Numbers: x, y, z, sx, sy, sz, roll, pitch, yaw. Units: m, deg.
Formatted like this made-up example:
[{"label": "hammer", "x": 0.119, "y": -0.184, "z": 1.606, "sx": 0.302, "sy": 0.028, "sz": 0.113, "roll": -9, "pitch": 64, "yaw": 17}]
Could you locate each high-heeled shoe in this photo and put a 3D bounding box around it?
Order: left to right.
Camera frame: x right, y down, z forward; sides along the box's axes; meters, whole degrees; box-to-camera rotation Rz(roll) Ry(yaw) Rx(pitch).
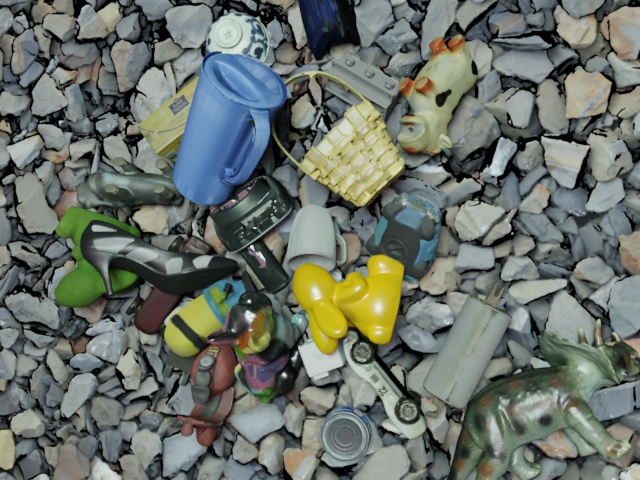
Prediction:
[{"label": "high-heeled shoe", "x": -0.276, "y": 0.017, "z": 0.927, "sx": 0.249, "sy": 0.086, "sz": 0.145, "roll": -9, "pitch": 64, "yaw": -22}]

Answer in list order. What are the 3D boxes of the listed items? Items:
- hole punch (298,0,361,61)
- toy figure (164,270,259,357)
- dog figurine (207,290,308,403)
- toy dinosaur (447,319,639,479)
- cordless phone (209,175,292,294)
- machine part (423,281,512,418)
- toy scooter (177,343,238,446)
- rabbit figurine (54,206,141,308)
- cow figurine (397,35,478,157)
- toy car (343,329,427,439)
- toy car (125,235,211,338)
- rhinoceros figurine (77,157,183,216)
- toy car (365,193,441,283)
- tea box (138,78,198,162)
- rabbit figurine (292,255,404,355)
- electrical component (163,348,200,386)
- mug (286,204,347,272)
[{"label": "hole punch", "x": 0.004, "y": -0.386, "z": 0.928, "sx": 0.092, "sy": 0.115, "sz": 0.142, "roll": -15, "pitch": 84, "yaw": 18}, {"label": "toy figure", "x": -0.188, "y": 0.128, "z": 0.933, "sx": 0.180, "sy": 0.089, "sz": 0.082, "roll": -31, "pitch": 119, "yaw": -3}, {"label": "dog figurine", "x": -0.102, "y": 0.176, "z": 0.858, "sx": 0.109, "sy": 0.219, "sz": 0.191, "roll": 9, "pitch": 88, "yaw": 15}, {"label": "toy dinosaur", "x": 0.312, "y": 0.270, "z": 0.829, "sx": 0.405, "sy": 0.131, "sz": 0.192, "roll": -30, "pitch": 69, "yaw": 12}, {"label": "cordless phone", "x": -0.092, "y": -0.008, "z": 0.948, "sx": 0.146, "sy": 0.089, "sz": 0.184, "roll": -36, "pitch": 92, "yaw": 6}, {"label": "machine part", "x": 0.236, "y": 0.179, "z": 0.864, "sx": 0.079, "sy": 0.079, "sz": 0.243, "roll": 26, "pitch": 92, "yaw": 11}, {"label": "toy scooter", "x": -0.194, "y": 0.265, "z": 0.912, "sx": 0.075, "sy": 0.135, "sz": 0.183, "roll": 7, "pitch": 87, "yaw": 12}, {"label": "rabbit figurine", "x": -0.406, "y": 0.047, "z": 0.978, "sx": 0.159, "sy": 0.121, "sz": 0.170, "roll": 19, "pitch": 75, "yaw": -10}, {"label": "cow figurine", "x": 0.191, "y": -0.224, "z": 0.886, "sx": 0.127, "sy": 0.086, "sz": 0.195, "roll": 41, "pitch": 77, "yaw": -30}, {"label": "toy car", "x": 0.104, "y": 0.233, "z": 0.886, "sx": 0.056, "sy": 0.073, "sz": 0.202, "roll": -40, "pitch": 80, "yaw": 6}, {"label": "toy car", "x": -0.268, "y": 0.083, "z": 0.978, "sx": 0.089, "sy": 0.053, "sz": 0.202, "roll": 33, "pitch": 92, "yaw": -5}, {"label": "rhinoceros figurine", "x": -0.349, "y": -0.094, "z": 0.982, "sx": 0.190, "sy": 0.112, "sz": 0.073, "roll": -3, "pitch": 69, "yaw": -1}, {"label": "toy car", "x": 0.148, "y": -0.018, "z": 0.876, "sx": 0.109, "sy": 0.161, "sz": 0.103, "roll": 27, "pitch": 48, "yaw": 17}, {"label": "tea box", "x": -0.227, "y": -0.219, "z": 0.967, "sx": 0.169, "sy": 0.098, "sz": 0.068, "roll": -37, "pitch": 81, "yaw": 5}, {"label": "rabbit figurine", "x": 0.034, "y": 0.100, "z": 0.855, "sx": 0.173, "sy": 0.121, "sz": 0.162, "roll": 20, "pitch": 56, "yaw": 0}, {"label": "electrical component", "x": -0.249, "y": 0.215, "z": 0.982, "sx": 0.063, "sy": 0.021, "sz": 0.094, "roll": 23, "pitch": 91, "yaw": 12}, {"label": "mug", "x": -0.002, "y": -0.003, "z": 0.918, "sx": 0.109, "sy": 0.081, "sz": 0.107, "roll": 12, "pitch": 61, "yaw": -22}]
